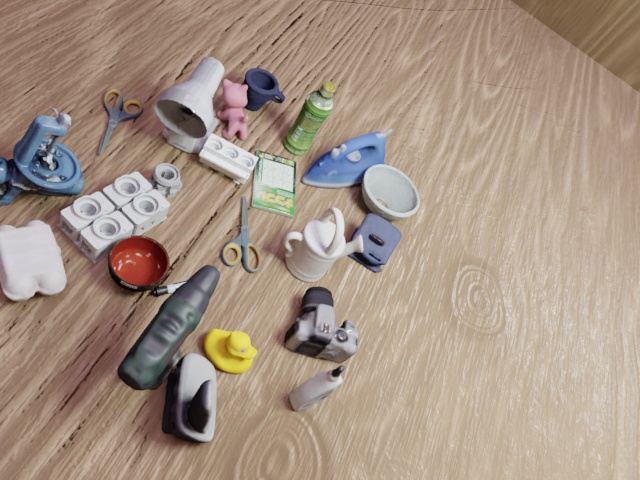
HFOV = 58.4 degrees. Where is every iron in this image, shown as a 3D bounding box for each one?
[{"bbox_3d":[0.076,-0.218,1.477,0.259,0.141,0.118,-23,71,-38],"label":"iron"}]

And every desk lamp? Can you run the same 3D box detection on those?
[{"bbox_3d":[-0.285,-0.294,1.280,0.118,0.213,0.203,27,49,-10],"label":"desk lamp"}]

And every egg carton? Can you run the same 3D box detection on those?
[{"bbox_3d":[-0.516,0.036,1.016,0.107,0.069,0.150,-14,66,-35],"label":"egg carton"}]

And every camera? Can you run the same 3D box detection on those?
[{"bbox_3d":[0.011,0.169,1.196,0.143,0.100,0.137,18,51,-17],"label":"camera"}]

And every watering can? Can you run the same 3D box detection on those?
[{"bbox_3d":[0.011,0.003,1.250,0.173,0.193,0.101,-13,65,-35],"label":"watering can"}]

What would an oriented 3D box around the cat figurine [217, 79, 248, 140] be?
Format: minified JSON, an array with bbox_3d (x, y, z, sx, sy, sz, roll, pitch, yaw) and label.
[{"bbox_3d":[-0.206,-0.330,1.413,0.067,0.117,0.127,-7,62,-32],"label":"cat figurine"}]

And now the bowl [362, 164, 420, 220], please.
[{"bbox_3d":[0.172,-0.112,1.500,0.168,0.074,0.167,15,52,-20],"label":"bowl"}]

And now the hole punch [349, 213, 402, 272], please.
[{"bbox_3d":[0.131,0.007,1.383,0.109,0.091,0.101,33,48,-5],"label":"hole punch"}]

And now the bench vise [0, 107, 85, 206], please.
[{"bbox_3d":[-0.527,-0.142,1.034,0.208,0.219,0.121,-25,73,-39],"label":"bench vise"}]

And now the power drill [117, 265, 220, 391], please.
[{"bbox_3d":[-0.262,0.165,0.975,0.075,0.208,0.230,33,48,-4],"label":"power drill"}]

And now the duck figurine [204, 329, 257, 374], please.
[{"bbox_3d":[-0.166,0.200,1.086,0.104,0.086,0.078,36,48,-2],"label":"duck figurine"}]

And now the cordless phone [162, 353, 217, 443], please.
[{"bbox_3d":[-0.199,0.252,0.964,0.094,0.185,0.147,9,54,-23],"label":"cordless phone"}]

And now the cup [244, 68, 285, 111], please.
[{"bbox_3d":[-0.152,-0.376,1.491,0.118,0.094,0.092,34,48,-4],"label":"cup"}]

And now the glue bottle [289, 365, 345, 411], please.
[{"bbox_3d":[0.006,0.271,1.074,0.078,0.173,0.037,-10,63,-34],"label":"glue bottle"}]
